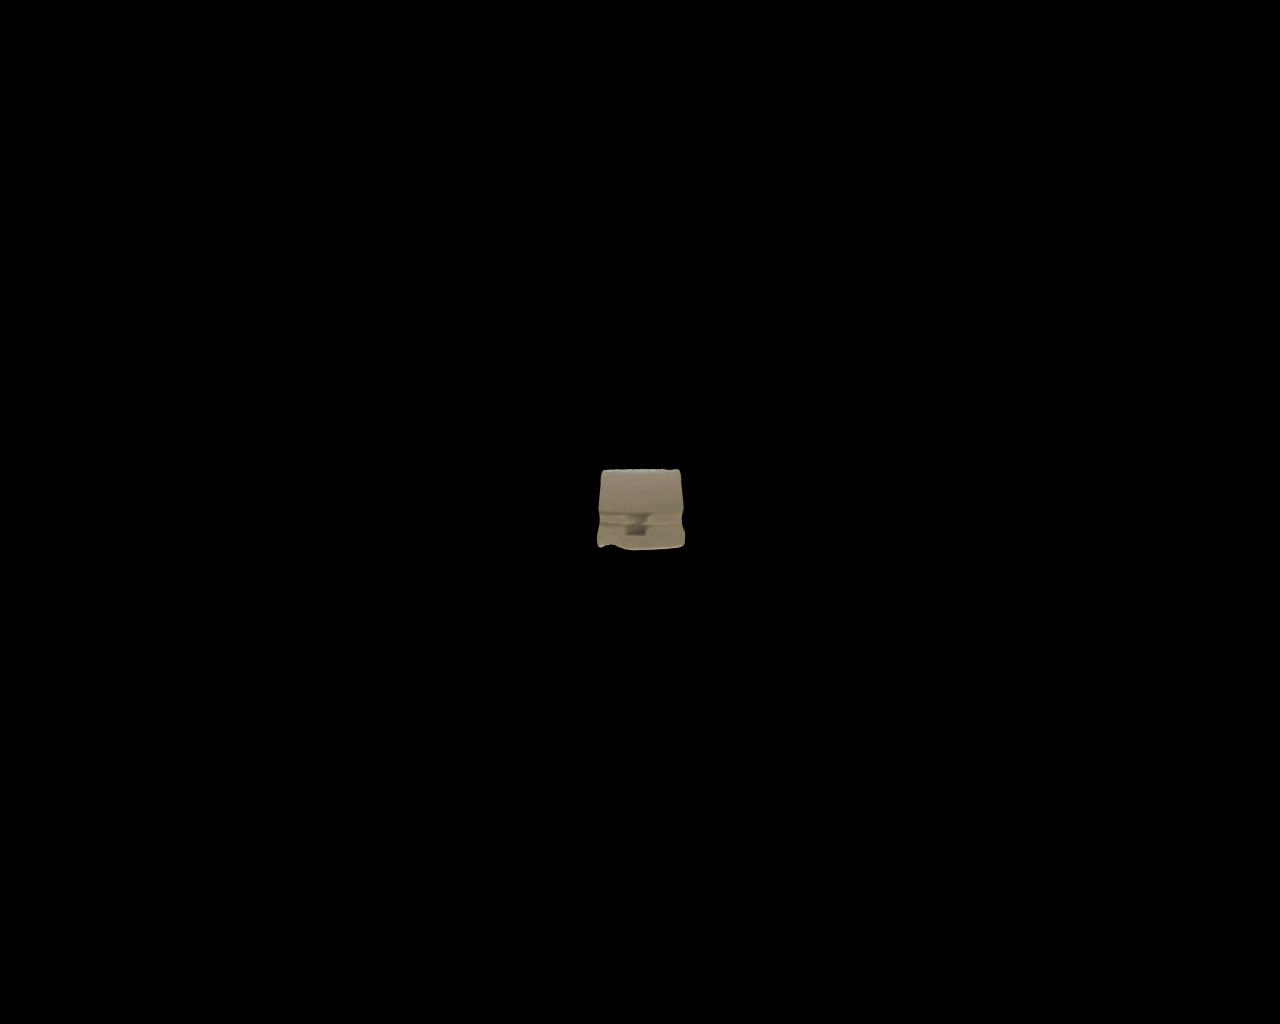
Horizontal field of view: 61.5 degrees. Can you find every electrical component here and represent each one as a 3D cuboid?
[{"bbox_3d":[0.001,-0.003,0.650,0.055,0.047,0.055,0,3,0],"label":"electrical component"}]
